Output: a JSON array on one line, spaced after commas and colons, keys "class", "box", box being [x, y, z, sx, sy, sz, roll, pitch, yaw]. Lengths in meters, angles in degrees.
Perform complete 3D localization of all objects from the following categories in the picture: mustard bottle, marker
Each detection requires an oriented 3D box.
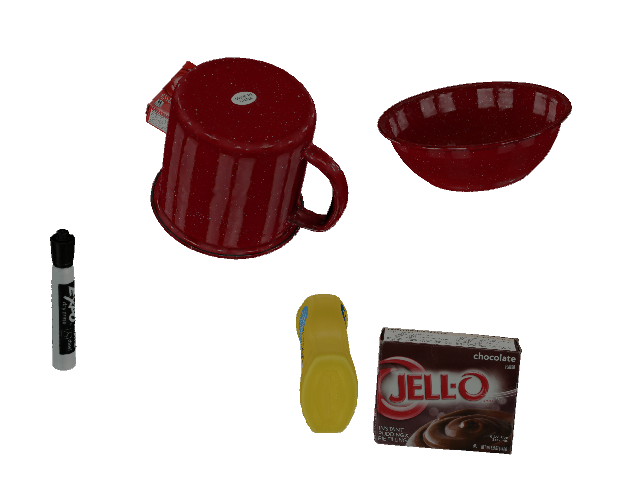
[{"class": "mustard bottle", "box": [0.004, 0.112, 1.130, 0.058, 0.096, 0.191, -2, 26, -3]}, {"class": "marker", "box": [-0.203, 0.047, 0.842, 0.020, 0.121, 0.020, 5, 26, -3]}]

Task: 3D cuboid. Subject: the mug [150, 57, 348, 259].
[{"class": "mug", "box": [-0.038, -0.045, 0.610, 0.117, 0.082, 0.093, 28, 48, 12]}]

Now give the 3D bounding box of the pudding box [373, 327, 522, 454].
[{"class": "pudding box", "box": [0.101, 0.120, 0.859, 0.113, 0.090, 0.039, 3, 18, 4]}]

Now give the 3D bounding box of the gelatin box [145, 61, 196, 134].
[{"class": "gelatin box", "box": [-0.110, -0.121, 1.013, 0.089, 0.073, 0.030, 31, -38, 3]}]

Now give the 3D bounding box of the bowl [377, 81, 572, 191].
[{"class": "bowl", "box": [0.132, -0.084, 0.904, 0.162, 0.055, 0.162, -8, 25, 4]}]
